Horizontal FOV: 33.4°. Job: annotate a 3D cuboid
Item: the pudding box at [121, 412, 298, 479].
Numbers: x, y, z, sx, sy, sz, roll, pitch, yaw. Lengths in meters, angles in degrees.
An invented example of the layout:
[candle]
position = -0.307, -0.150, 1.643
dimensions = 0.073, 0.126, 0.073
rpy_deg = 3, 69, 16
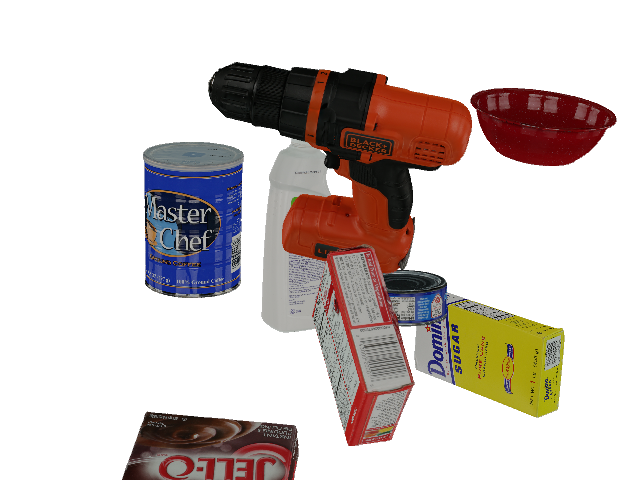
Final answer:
[pudding box]
position = -0.076, 0.163, 0.733
dimensions = 0.113, 0.039, 0.090
rpy_deg = 3, 29, 4

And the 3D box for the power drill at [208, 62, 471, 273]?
[power drill]
position = 0.009, -0.053, 0.795
dimensions = 0.184, 0.057, 0.188
rpy_deg = 13, -31, 6

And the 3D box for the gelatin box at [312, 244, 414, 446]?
[gelatin box]
position = 0.022, 0.059, 0.593
dimensions = 0.030, 0.089, 0.073
rpy_deg = -8, -32, -12

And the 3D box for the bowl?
[bowl]
position = 0.245, -0.124, 1.197
dimensions = 0.162, 0.055, 0.162
rpy_deg = 4, 23, -2

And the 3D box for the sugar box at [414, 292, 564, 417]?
[sugar box]
position = 0.182, 0.122, 1.176
dimensions = 0.048, 0.093, 0.177
rpy_deg = -11, 19, -44

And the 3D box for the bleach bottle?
[bleach bottle]
position = -0.019, -0.016, 1.321
dimensions = 0.102, 0.251, 0.068
rpy_deg = -8, 22, -32

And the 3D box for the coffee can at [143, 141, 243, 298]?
[coffee can]
position = -0.132, -0.023, 1.111
dimensions = 0.103, 0.140, 0.103
rpy_deg = 2, 18, -1

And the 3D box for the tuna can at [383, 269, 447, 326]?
[tuna can]
position = 0.075, 0.052, 0.990
dimensions = 0.086, 0.034, 0.086
rpy_deg = 0, 12, 0
